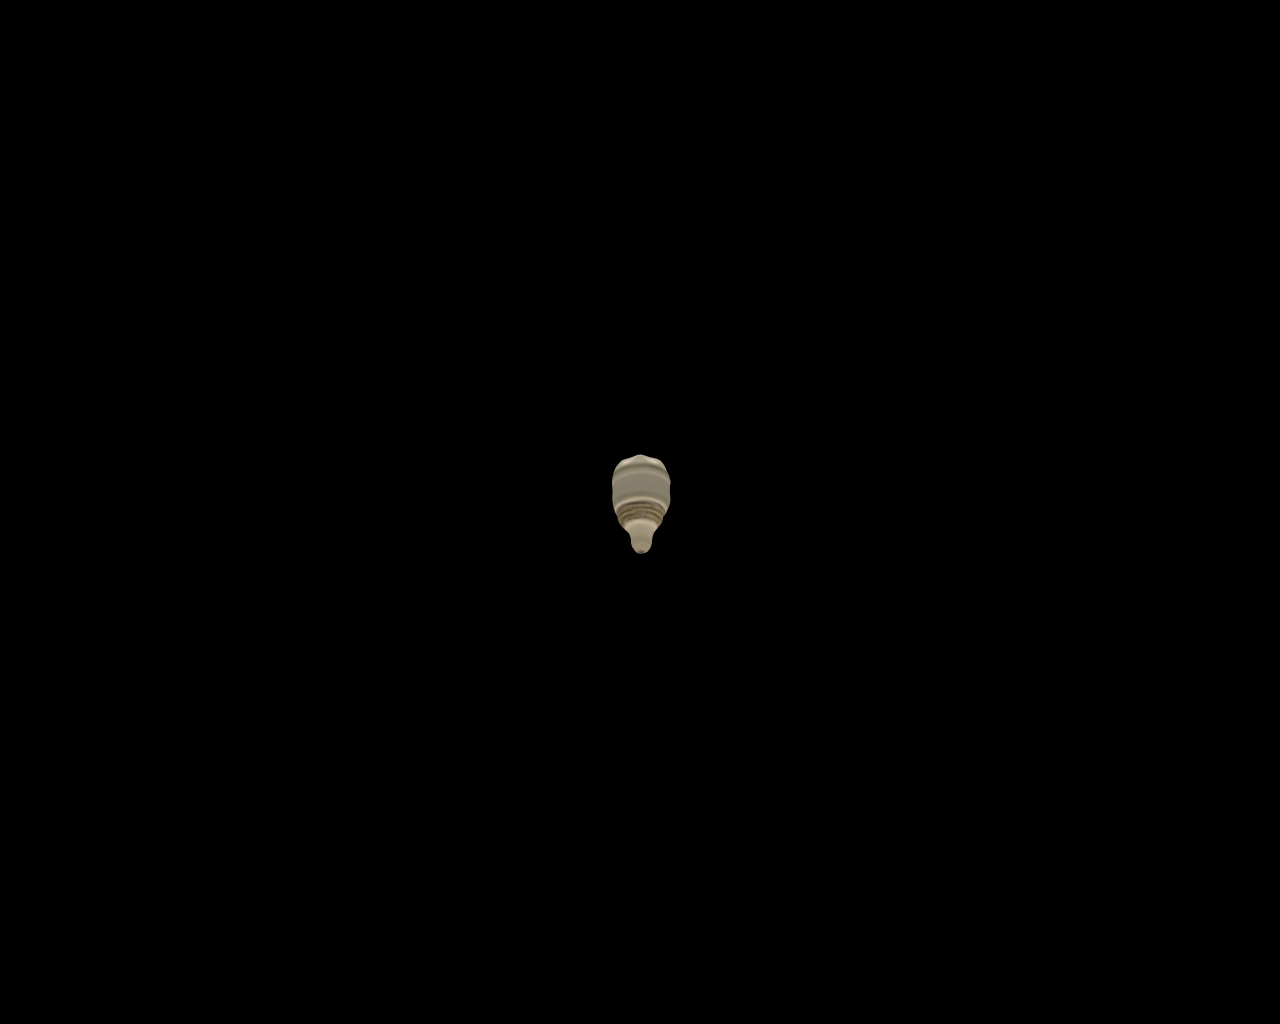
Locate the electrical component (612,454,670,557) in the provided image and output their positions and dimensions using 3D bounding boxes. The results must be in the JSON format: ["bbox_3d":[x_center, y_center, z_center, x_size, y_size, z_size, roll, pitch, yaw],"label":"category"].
[{"bbox_3d":[0.001,-0.003,0.650,0.035,0.061,0.035,0,-29,0],"label":"electrical component"}]
